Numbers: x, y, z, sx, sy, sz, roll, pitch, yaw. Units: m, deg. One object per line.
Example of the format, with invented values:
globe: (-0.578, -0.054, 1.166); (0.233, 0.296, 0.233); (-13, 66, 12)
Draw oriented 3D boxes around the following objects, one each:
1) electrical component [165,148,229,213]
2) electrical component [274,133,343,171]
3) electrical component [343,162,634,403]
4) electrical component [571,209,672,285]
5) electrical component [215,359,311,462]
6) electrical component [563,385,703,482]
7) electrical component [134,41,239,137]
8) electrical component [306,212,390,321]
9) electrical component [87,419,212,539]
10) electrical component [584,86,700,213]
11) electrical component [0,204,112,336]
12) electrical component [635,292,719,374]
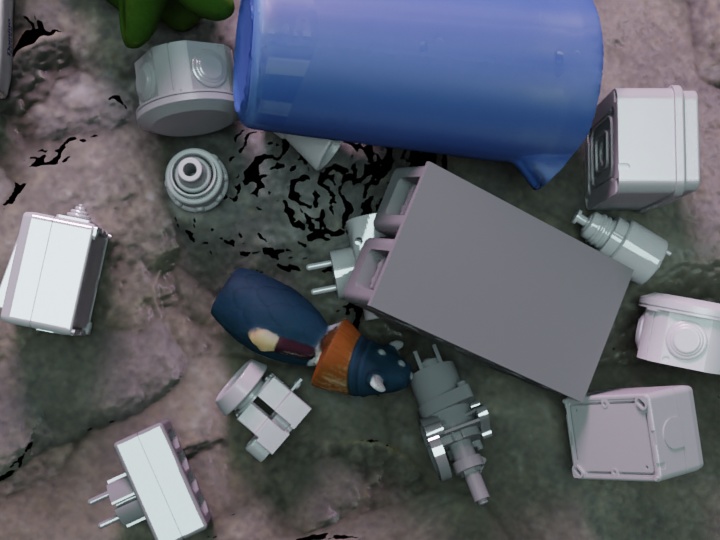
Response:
electrical component: (-0.123, -0.070, 0.799); (0.048, 0.062, 0.048); (0, 86, -3)
electrical component: (-0.046, -0.111, 0.818); (0.065, 0.044, 0.044); (35, 85, 5)
electrical component: (0.092, 0.010, 0.779); (0.186, 0.060, 0.105); (25, 83, -23)
electrical component: (0.198, -0.021, 0.824); (0.078, 0.040, 0.040); (31, 85, 0)
electrical component: (-0.073, 0.099, 0.799); (0.055, 0.048, 0.066); (42, 85, -7)
electrical component: (0.198, 0.120, 0.795); (0.061, 0.096, 0.061); (-5, 86, -37)
electrical component: (-0.127, -0.132, 0.796); (0.080, 0.080, 0.051); (-8, 81, -4)
electrical component: (0.000, 0.000, 0.810); (0.079, 0.044, 0.077); (-11, 87, -4)
electrical component: (-0.161, 0.163, 0.788); (0.076, 0.047, 0.083); (-24, 87, -5)
electrical component: (0.206, -0.087, 0.793); (0.057, 0.113, 0.078); (0, 86, 0)
electrical component: (-0.224, -0.003, 0.789); (0.061, 0.061, 0.096); (11, 85, -2)
electrical component: (0.246, 0.047, 0.803); (0.080, 0.080, 0.051); (10, 91, -2)
